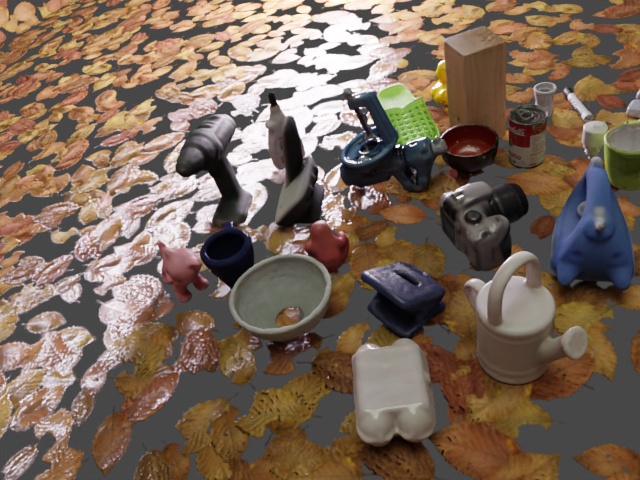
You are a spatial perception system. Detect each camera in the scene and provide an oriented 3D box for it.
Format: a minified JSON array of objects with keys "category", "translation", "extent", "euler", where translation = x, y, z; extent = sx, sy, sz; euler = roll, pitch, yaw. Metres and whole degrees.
[{"category":"camera","translation":[0.284,-0.044,0.958],"extent":[0.137,0.101,0.143],"euler":[-22,42,-6]}]

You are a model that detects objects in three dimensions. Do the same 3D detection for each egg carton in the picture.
[{"category":"egg carton","translation":[0.098,0.204,0.773],"extent":[0.107,0.069,0.150],"euler":[-10,42,6]}]

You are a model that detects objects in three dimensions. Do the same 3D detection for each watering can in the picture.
[{"category":"watering can","translation":[0.261,0.097,0.745],"extent":[0.172,0.194,0.101],"euler":[14,50,29]}]

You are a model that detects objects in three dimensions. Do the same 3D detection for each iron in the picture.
[{"category":"iron","translation":[0.425,-0.048,0.889],"extent":[0.118,0.142,0.258],"euler":[3,45,20]}]

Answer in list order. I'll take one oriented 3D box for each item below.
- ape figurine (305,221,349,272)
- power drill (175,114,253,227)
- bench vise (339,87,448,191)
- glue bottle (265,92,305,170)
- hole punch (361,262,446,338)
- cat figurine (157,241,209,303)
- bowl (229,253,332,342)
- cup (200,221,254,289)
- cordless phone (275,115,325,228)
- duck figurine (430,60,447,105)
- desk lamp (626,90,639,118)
[{"category":"ape figurine","translation":[0.009,0.004,0.996],"extent":[0.077,0.092,0.076],"euler":[-6,43,11]},{"category":"power drill","translation":[-0.201,-0.132,1.117],"extent":[0.075,0.209,0.229],"euler":[-5,43,13]},{"category":"bench vise","translation":[0.127,-0.199,1.082],"extent":[0.207,0.220,0.121],"euler":[-12,42,5]},{"category":"glue bottle","translation":[-0.084,-0.237,1.220],"extent":[0.078,0.173,0.037],"euler":[-34,45,-19]},{"category":"hole punch","translation":[0.128,0.076,0.883],"extent":[0.101,0.091,0.108],"euler":[-36,46,-21]},{"category":"cat figurine","translation":[-0.250,0.044,1.013],"extent":[0.067,0.118,0.127],"euler":[-36,46,-20]},{"category":"bowl","translation":[-0.056,0.104,0.922],"extent":[0.167,0.075,0.167],"euler":[-8,43,8]},{"category":"cup","translation":[-0.153,0.033,1.012],"extent":[0.091,0.095,0.117],"euler":[-11,42,5]},{"category":"cordless phone","translation":[-0.055,-0.129,1.088],"extent":[0.094,0.185,0.147],"euler":[-7,43,10]},{"category":"duck figurine","translation":[0.290,-0.367,1.312],"extent":[0.077,0.086,0.104],"euler":[-2,44,15]},{"category":"desk lamp","translation":[0.692,-0.318,1.043],"extent":[0.202,0.214,0.118],"euler":[21,54,34]}]
